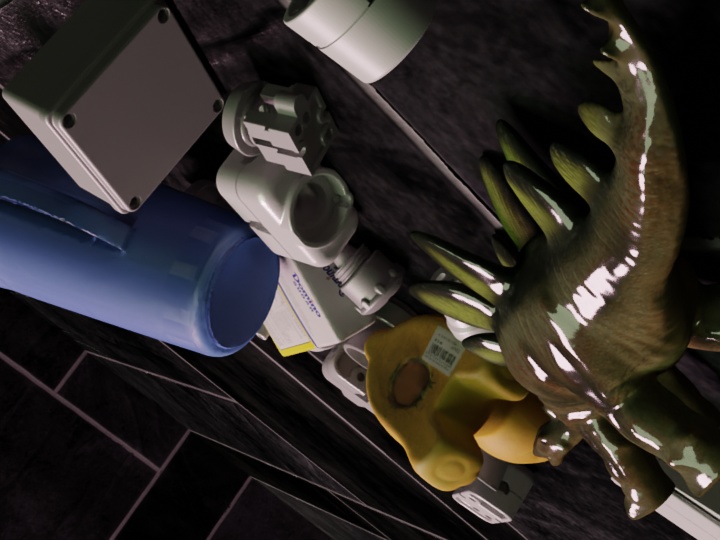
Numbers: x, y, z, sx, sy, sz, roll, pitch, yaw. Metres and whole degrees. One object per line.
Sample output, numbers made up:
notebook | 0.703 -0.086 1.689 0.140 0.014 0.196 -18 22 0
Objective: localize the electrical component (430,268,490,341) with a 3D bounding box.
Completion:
electrical component | 0.073 0.021 0.748 0.040 0.040 0.046 14 148 49

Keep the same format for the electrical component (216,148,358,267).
electrical component | -0.047 -0.048 0.758 0.059 0.053 0.095 17 156 44

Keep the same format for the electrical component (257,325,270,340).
electrical component | -0.078 0.040 1.036 0.035 0.061 0.035 31 162 11

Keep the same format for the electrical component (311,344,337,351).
electrical component | -0.036 0.055 1.030 0.043 0.043 0.062 38 161 -11

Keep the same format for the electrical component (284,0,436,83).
electrical component | 0.001 -0.118 0.486 0.047 0.055 0.055 38 163 -21

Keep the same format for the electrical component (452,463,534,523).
electrical component | 0.141 0.225 1.128 0.054 0.059 0.095 34 163 2

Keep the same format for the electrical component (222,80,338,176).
electrical component | -0.051 -0.091 0.669 0.055 0.048 0.066 17 156 27

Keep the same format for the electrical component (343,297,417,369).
electrical component | 0.019 0.055 0.907 0.045 0.055 0.045 31 162 11

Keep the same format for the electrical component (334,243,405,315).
electrical component | 0.000 0.000 0.819 0.062 0.048 0.048 43 162 -2

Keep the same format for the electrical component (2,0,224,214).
electrical component | -0.156 -0.112 0.700 0.056 0.108 0.108 28 162 30

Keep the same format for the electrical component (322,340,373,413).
electrical component | 0.014 0.104 1.050 0.095 0.053 0.059 37 163 -6

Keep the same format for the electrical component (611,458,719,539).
electrical component | 0.222 0.133 0.731 0.096 0.061 0.061 34 163 2

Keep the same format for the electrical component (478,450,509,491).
electrical component | 0.101 0.164 1.033 0.099 0.064 0.099 31 162 11

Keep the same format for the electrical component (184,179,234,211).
electrical component | -0.123 -0.039 0.940 0.079 0.043 0.077 41 162 -18
